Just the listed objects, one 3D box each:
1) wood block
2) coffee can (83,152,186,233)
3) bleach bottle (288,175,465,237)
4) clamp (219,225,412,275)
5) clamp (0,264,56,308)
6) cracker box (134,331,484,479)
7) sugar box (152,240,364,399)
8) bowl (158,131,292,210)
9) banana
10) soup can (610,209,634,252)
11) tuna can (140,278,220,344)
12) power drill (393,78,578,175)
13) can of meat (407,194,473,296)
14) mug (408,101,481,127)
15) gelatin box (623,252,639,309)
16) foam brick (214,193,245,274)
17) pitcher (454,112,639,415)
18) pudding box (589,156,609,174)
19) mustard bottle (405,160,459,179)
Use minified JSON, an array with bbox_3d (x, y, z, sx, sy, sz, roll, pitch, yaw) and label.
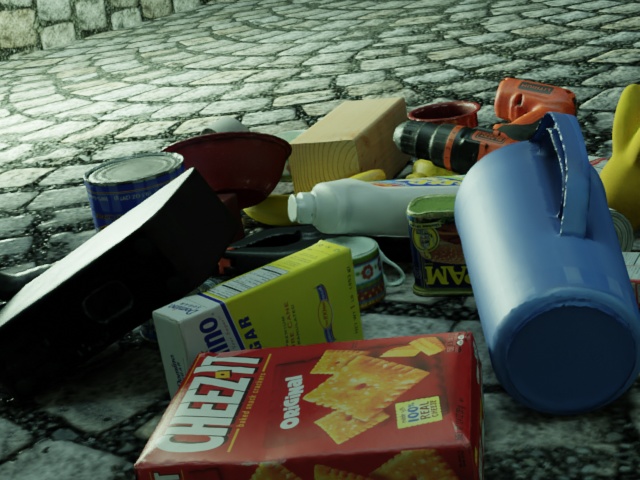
[{"bbox_3d":[0.043,-0.113,1.367,0.091,0.090,0.205,-1,21,22],"label":"wood block"},{"bbox_3d":[-0.176,-0.008,1.089,0.103,0.140,0.103,-8,19,3],"label":"coffee can"},{"bbox_3d":[0.094,-0.032,1.071,0.250,0.068,0.103,-2,12,-20],"label":"bleach bottle"},{"bbox_3d":[-0.008,0.001,1.144,0.210,0.036,0.164,-9,19,-9],"label":"clamp"},{"bbox_3d":[-0.290,0.052,1.023,0.171,0.120,0.039,-12,51,-16],"label":"clamp"},{"bbox_3d":[0.002,0.129,0.724,0.214,0.072,0.164,-6,19,12],"label":"cracker box"},{"bbox_3d":[-0.046,0.073,0.874,0.175,0.093,0.048,-25,24,-36],"label":"sugar box"},{"bbox_3d":[-0.108,-0.070,1.216,0.162,0.055,0.162,-7,-14,-2],"label":"bowl"},{"bbox_3d":[-0.019,-0.049,1.258,0.198,0.069,0.037,-1,-22,24],"label":"banana"},{"bbox_3d":[0.240,-0.008,1.017,0.068,0.068,0.102,-16,21,-19],"label":"soup can"},{"bbox_3d":[-0.132,0.066,1.021,0.086,0.034,0.086,-8,20,3],"label":"tuna can"},{"bbox_3d":[0.201,-0.127,1.232,0.185,0.057,0.187,19,38,28],"label":"power drill"},{"bbox_3d":[0.135,0.003,1.005,0.102,0.084,0.057,-1,20,19],"label":"can of meat"},{"bbox_3d":[0.158,-0.130,1.375,0.093,0.081,0.117,-16,21,-20],"label":"mug"},{"bbox_3d":[0.288,0.036,0.926,0.089,0.030,0.073,1,20,27],"label":"gelatin box"},{"bbox_3d":[-0.116,-0.006,1.154,0.053,0.078,0.051,-2,21,24],"label":"foam brick"},{"bbox_3d":[0.180,0.016,0.836,0.145,0.149,0.242,-32,21,18],"label":"pitcher"},{"bbox_3d":[0.286,-0.065,1.202,0.089,0.039,0.114,-22,21,-29],"label":"pudding box"},{"bbox_3d":[0.166,-0.078,1.260,0.191,0.058,0.096,-21,30,-33],"label":"mustard bottle"}]
